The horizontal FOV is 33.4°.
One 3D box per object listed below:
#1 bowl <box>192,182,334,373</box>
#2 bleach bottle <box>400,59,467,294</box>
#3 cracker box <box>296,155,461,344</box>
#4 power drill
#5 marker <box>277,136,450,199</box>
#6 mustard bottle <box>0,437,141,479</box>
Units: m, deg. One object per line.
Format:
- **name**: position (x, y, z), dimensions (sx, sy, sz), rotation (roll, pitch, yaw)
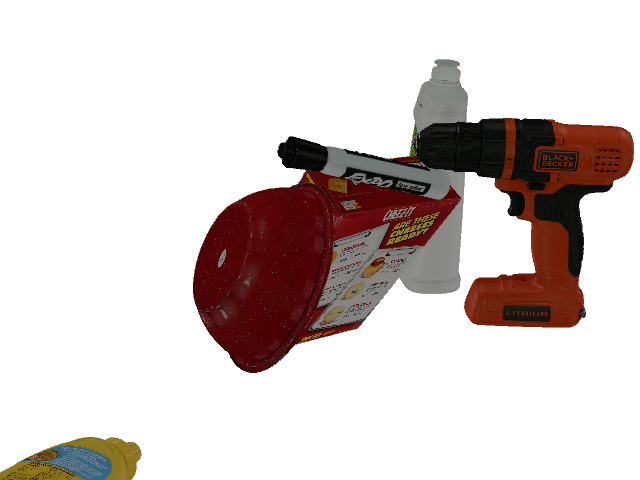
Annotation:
- **bowl**: position (-0.056, 0.021, 0.849), dimensions (0.055, 0.162, 0.162), rotation (21, -10, -28)
- **bleach bottle**: position (0.129, -0.073, 1.187), dimensions (0.068, 0.251, 0.102), rotation (-1, 25, -11)
- **cracker box**: position (0.014, 0.014, 1.051), dimensions (0.163, 0.072, 0.214), rotation (-10, -35, -42)
- **power drill**: position (0.170, -0.016, 0.934), dimensions (0.184, 0.188, 0.057), rotation (3, 27, 3)
- **marker**: position (0.028, -0.044, 0.654), dimensions (0.120, 0.020, 0.020), rotation (10, -5, -32)
- **mustard bottle**: position (-0.210, 0.202, 0.853), dimensions (0.096, 0.058, 0.191), rotation (7, 15, 29)
